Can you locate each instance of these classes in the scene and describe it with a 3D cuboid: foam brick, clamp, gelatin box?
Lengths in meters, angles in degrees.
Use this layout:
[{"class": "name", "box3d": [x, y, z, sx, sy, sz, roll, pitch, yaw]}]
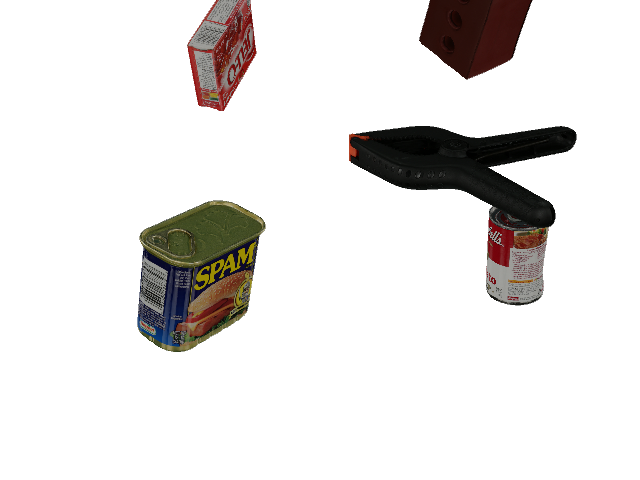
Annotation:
[{"class": "foam brick", "box3d": [0.112, -0.164, 0.753, 0.051, 0.078, 0.053, -30, 60, -31]}, {"class": "clamp", "box3d": [0.131, -0.076, 0.982, 0.210, 0.036, 0.164, 13, 34, 22]}, {"class": "gelatin box", "box3d": [-0.089, -0.177, 0.990, 0.030, 0.089, 0.073, 14, -38, 14]}]

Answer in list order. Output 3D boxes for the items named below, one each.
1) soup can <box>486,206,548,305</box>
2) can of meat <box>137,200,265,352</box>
[{"class": "soup can", "box3d": [0.224, 0.014, 1.214, 0.068, 0.102, 0.068, -2, 30, 1]}, {"class": "can of meat", "box3d": [-0.094, 0.027, 0.825, 0.057, 0.084, 0.101, 27, 34, 27]}]
